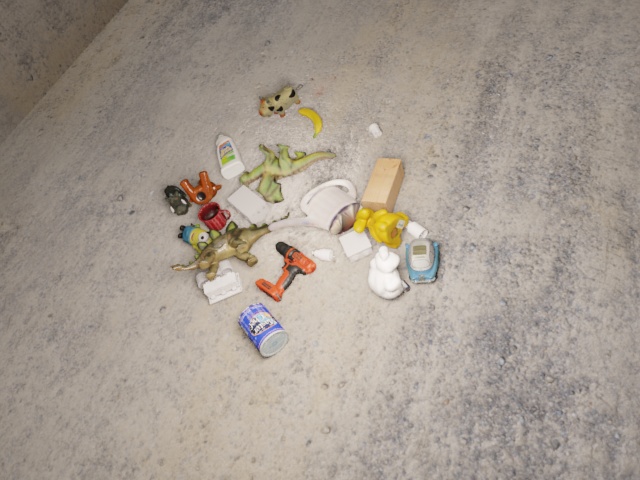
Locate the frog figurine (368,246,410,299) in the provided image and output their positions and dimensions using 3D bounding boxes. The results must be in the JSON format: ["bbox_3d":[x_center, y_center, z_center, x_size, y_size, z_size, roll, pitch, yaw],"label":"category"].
[{"bbox_3d":[0.199,0.102,1.583,0.122,0.156,0.140,-27,51,3],"label":"frog figurine"}]

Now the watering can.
[{"bbox_3d":[0.006,-0.092,1.823,0.351,0.101,0.227,-38,52,-19],"label":"watering can"}]

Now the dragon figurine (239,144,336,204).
[{"bbox_3d":[-0.148,-0.253,2.031,0.411,0.121,0.245,7,75,27],"label":"dragon figurine"}]
